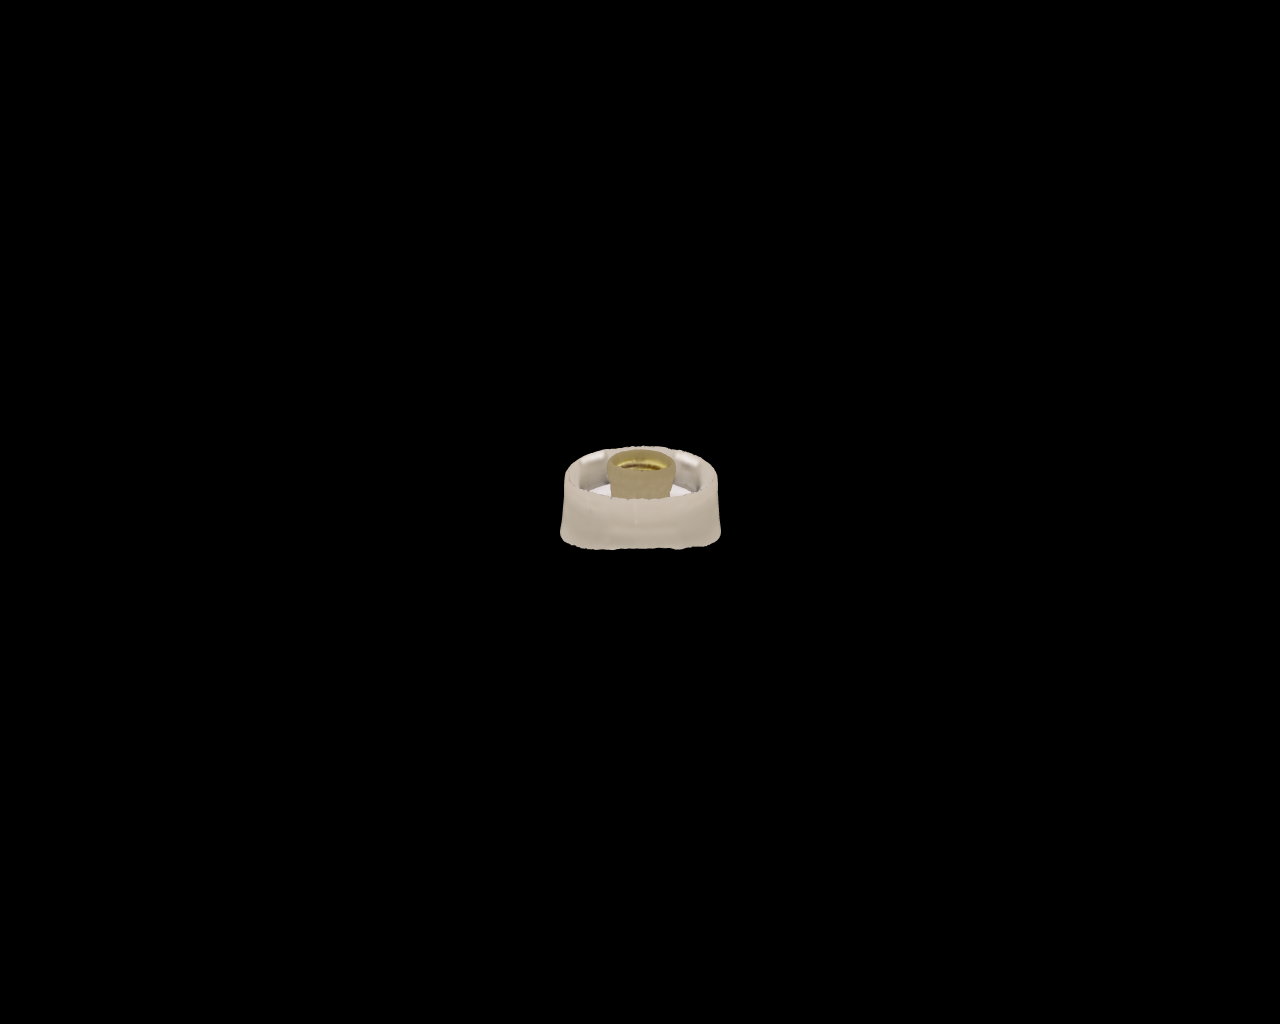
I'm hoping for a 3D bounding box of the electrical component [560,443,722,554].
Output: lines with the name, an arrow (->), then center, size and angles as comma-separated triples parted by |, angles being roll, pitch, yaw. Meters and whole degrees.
electrical component -> 0.001, -0.003, 0.650 | 0.099, 0.064, 0.099 | 0, 24, 0
